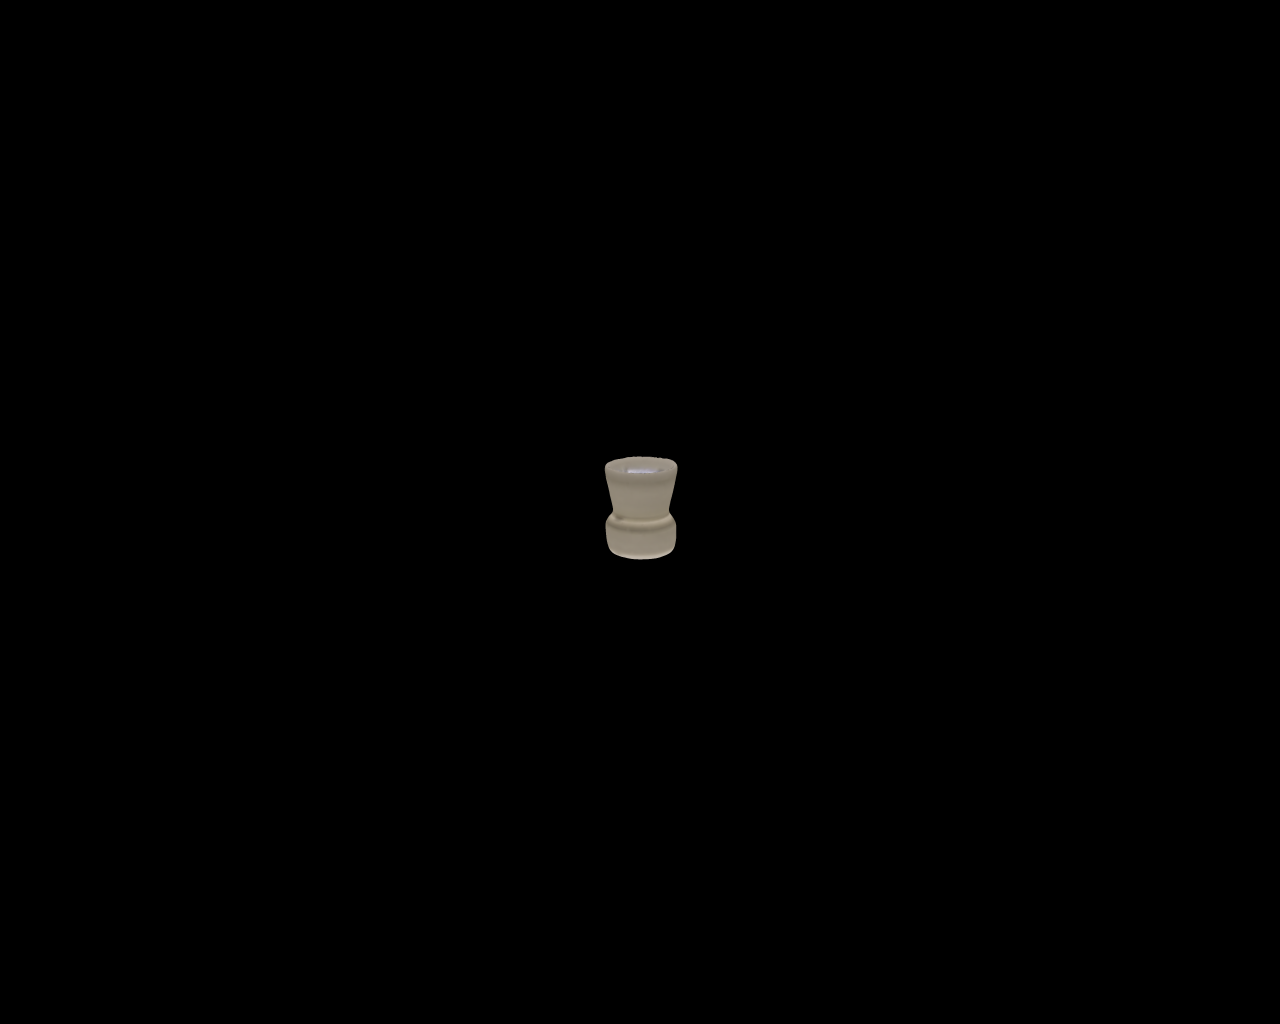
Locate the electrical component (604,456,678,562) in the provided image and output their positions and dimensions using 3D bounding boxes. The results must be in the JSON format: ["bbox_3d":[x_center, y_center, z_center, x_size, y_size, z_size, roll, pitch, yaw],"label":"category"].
[{"bbox_3d":[0.001,-0.003,0.650,0.045,0.055,0.045,0,17,0],"label":"electrical component"}]
